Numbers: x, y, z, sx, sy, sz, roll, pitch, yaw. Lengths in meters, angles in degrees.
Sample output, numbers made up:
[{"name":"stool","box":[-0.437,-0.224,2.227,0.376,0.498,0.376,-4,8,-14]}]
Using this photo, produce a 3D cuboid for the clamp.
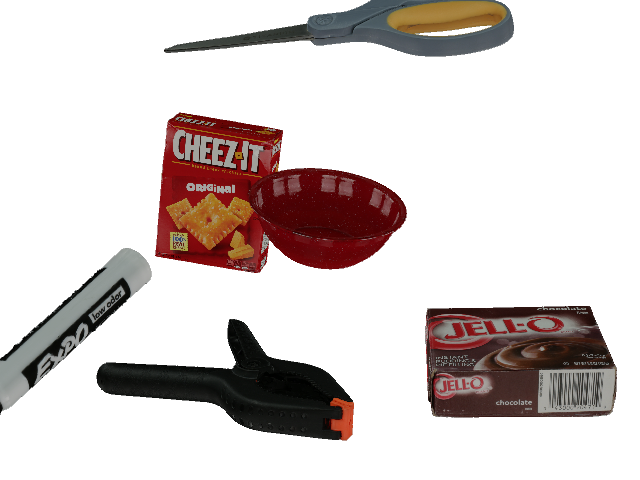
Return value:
[{"name":"clamp","box":[-0.053,0.113,0.873,0.210,0.036,0.164,12,20,31]}]

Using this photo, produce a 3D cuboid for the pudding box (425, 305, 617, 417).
[{"name":"pudding box","box":[0.125,0.076,0.684,0.113,0.039,0.090,1,22,3]}]

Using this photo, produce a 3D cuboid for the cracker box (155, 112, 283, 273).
[{"name":"cracker box","box":[-0.153,-0.069,1.591,0.164,0.214,0.072,10,19,6]}]

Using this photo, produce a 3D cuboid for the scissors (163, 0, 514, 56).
[{"name":"scissors","box":[0.015,-0.135,0.632,0.202,0.016,0.096,4,43,19]}]

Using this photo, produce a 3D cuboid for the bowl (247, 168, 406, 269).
[{"name":"bowl","box":[0.004,-0.017,1.089,0.162,0.055,0.162,6,28,-3]}]

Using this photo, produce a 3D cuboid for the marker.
[{"name":"marker","box":[-0.116,0.045,0.447,0.020,0.020,0.121,0,35,41]}]
